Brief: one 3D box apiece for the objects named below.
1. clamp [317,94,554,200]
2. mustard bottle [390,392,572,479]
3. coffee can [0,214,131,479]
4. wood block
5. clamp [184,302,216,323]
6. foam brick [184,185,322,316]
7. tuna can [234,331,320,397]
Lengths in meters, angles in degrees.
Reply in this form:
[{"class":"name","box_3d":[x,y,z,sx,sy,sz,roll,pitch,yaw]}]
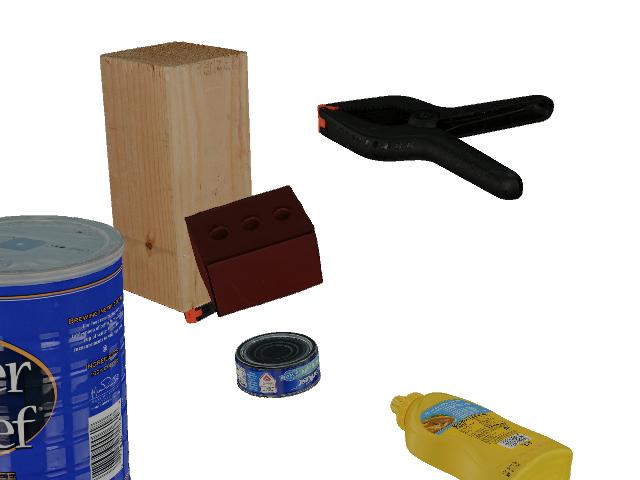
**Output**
[{"class":"clamp","box_3d":[0.101,-0.100,0.952,0.210,0.036,0.164,13,36,23]},{"class":"mustard bottle","box_3d":[0.139,0.192,1.027,0.096,0.058,0.192,-15,25,-38]},{"class":"coffee can","box_3d":[-0.151,0.067,0.551,0.103,0.140,0.103,1,16,0]},{"class":"wood block","box_3d":[-0.120,-0.057,0.908,0.091,0.206,0.090,17,26,38]},{"class":"clamp","box_3d":[-0.110,0.032,1.243,0.120,0.039,0.171,-2,40,12]},{"class":"foam brick","box_3d":[-0.044,0.007,0.717,0.078,0.051,0.053,-18,42,-11]},{"class":"tuna can","box_3d":[-0.043,0.124,1.078,0.086,0.034,0.086,-4,20,1]}]
